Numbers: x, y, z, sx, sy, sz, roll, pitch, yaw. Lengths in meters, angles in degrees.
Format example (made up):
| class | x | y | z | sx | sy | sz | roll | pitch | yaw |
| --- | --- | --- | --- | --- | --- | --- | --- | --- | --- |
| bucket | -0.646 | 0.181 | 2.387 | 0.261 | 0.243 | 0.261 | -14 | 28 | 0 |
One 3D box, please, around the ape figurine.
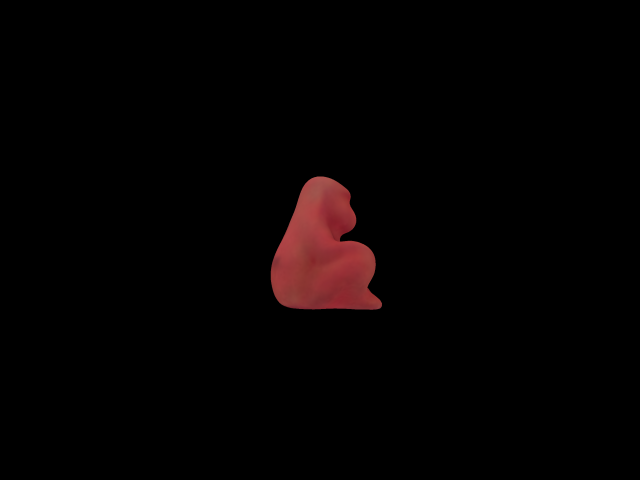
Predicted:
| class | x | y | z | sx | sy | sz | roll | pitch | yaw |
| --- | --- | --- | --- | --- | --- | --- | --- | --- | --- |
| ape figurine | 0.004 | 0.001 | 0.400 | 0.076 | 0.092 | 0.078 | 0 | 0 | -4 |
